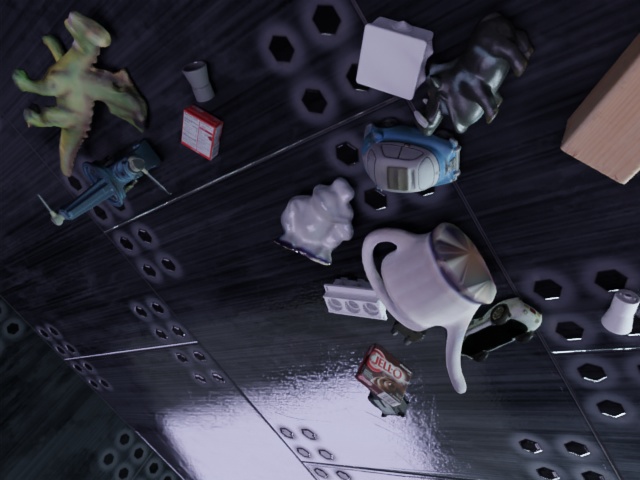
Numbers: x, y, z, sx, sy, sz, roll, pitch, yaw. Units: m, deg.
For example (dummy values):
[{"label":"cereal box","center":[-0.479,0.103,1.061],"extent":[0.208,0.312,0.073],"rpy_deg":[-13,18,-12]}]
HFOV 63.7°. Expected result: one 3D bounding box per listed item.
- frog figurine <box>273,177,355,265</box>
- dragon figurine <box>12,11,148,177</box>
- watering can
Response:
[{"label":"frog figurine","center":[0.003,-0.048,0.963],"extent":[0.138,0.123,0.158],"rpy_deg":[29,101,19]},{"label":"dragon figurine","center":[-0.471,-0.274,1.059],"extent":[0.243,0.125,0.400],"rpy_deg":[16,135,10]},{"label":"watering can","center":[0.217,0.110,0.919],"extent":[0.348,0.106,0.221],"rpy_deg":[53,136,1]}]
